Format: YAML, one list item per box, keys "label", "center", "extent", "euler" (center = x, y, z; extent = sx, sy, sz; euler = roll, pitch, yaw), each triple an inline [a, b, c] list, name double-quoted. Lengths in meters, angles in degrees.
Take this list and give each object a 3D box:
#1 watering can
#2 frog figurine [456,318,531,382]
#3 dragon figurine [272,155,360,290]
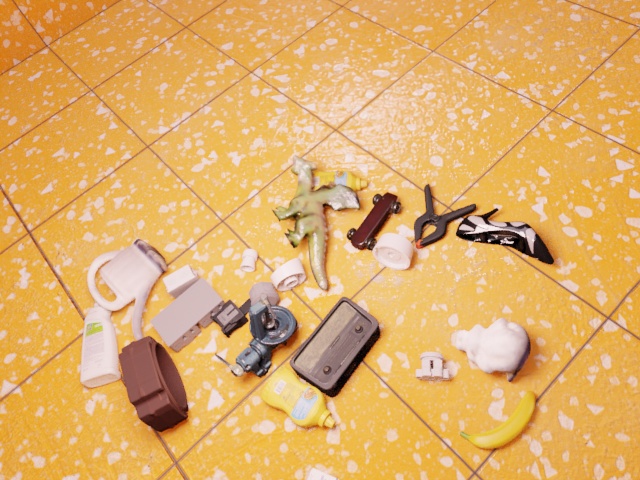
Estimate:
- label: "watering can"
  center: [-0.545, 0.128, 1.518]
  extent: [0.227, 0.102, 0.352]
  euler: [-43, 58, -17]
- label: "frog figurine"
  center: [0.410, 0.246, 1.225]
  extent: [0.160, 0.122, 0.138]
  euler: [26, 85, 14]
- label: "dragon figurine"
  center: [0.005, -0.076, 1.513]
  extent: [0.243, 0.120, 0.416]
  euler: [-32, 69, -1]
